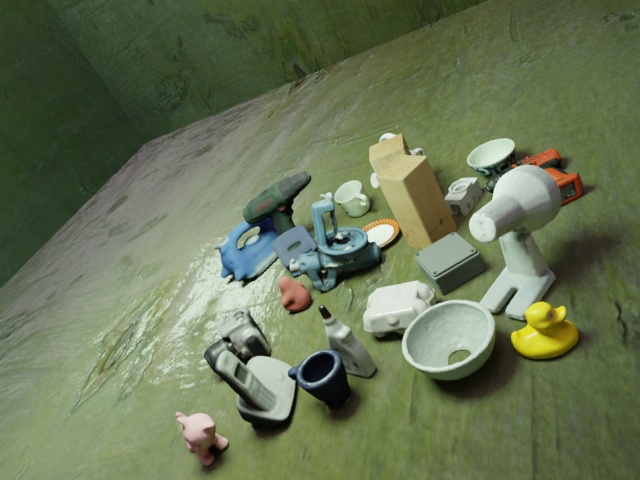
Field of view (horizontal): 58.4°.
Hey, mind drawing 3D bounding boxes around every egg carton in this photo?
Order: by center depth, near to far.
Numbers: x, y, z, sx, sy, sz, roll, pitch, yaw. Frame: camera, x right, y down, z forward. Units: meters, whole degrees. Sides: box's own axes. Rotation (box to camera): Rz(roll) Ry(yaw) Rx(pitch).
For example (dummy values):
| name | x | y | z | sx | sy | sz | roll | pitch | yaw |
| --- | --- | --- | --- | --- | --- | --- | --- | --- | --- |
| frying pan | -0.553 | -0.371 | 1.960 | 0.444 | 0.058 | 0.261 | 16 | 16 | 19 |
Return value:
| name | x | y | z | sx | sy | sz | roll | pitch | yaw |
| --- | --- | --- | --- | --- | --- | --- | --- | --- | --- |
| egg carton | 0.159 | 0.141 | 1.148 | 0.150 | 0.069 | 0.107 | -15 | 32 | 27 |

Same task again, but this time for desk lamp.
| name | x | y | z | sx | sy | sz | roll | pitch | yaw |
| --- | --- | --- | --- | --- | --- | --- | --- | --- | --- |
| desk lamp | 0.355 | -0.002 | 1.042 | 0.117 | 0.214 | 0.203 | 8 | 46 | 49 |

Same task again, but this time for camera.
| name | x | y | z | sx | sy | sz | roll | pitch | yaw |
| --- | --- | --- | --- | --- | --- | --- | --- | --- | --- |
| camera | -0.202 | 0.230 | 1.311 | 0.137 | 0.101 | 0.142 | -34 | 28 | -7 |

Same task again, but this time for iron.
| name | x | y | z | sx | sy | sz | roll | pitch | yaw |
| --- | --- | --- | --- | --- | --- | --- | --- | --- | --- |
| iron | -0.189 | -0.001 | 1.636 | 0.118 | 0.142 | 0.259 | 6 | 44 | 48 |

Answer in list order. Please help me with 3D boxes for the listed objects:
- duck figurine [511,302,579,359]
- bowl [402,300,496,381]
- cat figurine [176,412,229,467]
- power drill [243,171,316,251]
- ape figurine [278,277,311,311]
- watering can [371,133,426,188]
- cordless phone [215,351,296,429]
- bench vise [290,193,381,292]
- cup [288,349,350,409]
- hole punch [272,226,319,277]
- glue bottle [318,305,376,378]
| name | x | y | z | sx | sy | sz | roll | pitch | yaw |
| --- | --- | --- | --- | --- | --- | --- | --- | --- | --- |
| duck figurine | 0.361 | 0.141 | 0.938 | 0.104 | 0.086 | 0.077 | -20 | 29 | 18 |
| bowl | 0.232 | 0.186 | 0.998 | 0.167 | 0.075 | 0.167 | -23 | 29 | 14 |
| cat figurine | -0.237 | 0.367 | 1.101 | 0.067 | 0.118 | 0.127 | -44 | 31 | -25 |
| power drill | -0.086 | -0.069 | 1.577 | 0.229 | 0.209 | 0.075 | -19 | 30 | 19 |
| ape figurine | -0.068 | 0.124 | 1.368 | 0.078 | 0.092 | 0.075 | -44 | 31 | -25 |
| watering can | 0.210 | -0.191 | 1.512 | 0.100 | 0.194 | 0.173 | -3 | 38 | 41 |
| cordless phone | -0.127 | 0.259 | 1.101 | 0.094 | 0.185 | 0.147 | -21 | 29 | 17 |
| bench vise | 0.016 | 0.009 | 1.339 | 0.207 | 0.220 | 0.121 | -34 | 28 | -7 |
| cup | 0.004 | 0.267 | 1.061 | 0.117 | 0.095 | 0.092 | -13 | 32 | 29 |
| hole punch | -0.059 | 0.027 | 1.520 | 0.109 | 0.091 | 0.101 | -33 | 28 | -6 |
| glue bottle | 0.040 | 0.186 | 1.075 | 0.077 | 0.173 | 0.037 | 3 | 43 | 46 |
